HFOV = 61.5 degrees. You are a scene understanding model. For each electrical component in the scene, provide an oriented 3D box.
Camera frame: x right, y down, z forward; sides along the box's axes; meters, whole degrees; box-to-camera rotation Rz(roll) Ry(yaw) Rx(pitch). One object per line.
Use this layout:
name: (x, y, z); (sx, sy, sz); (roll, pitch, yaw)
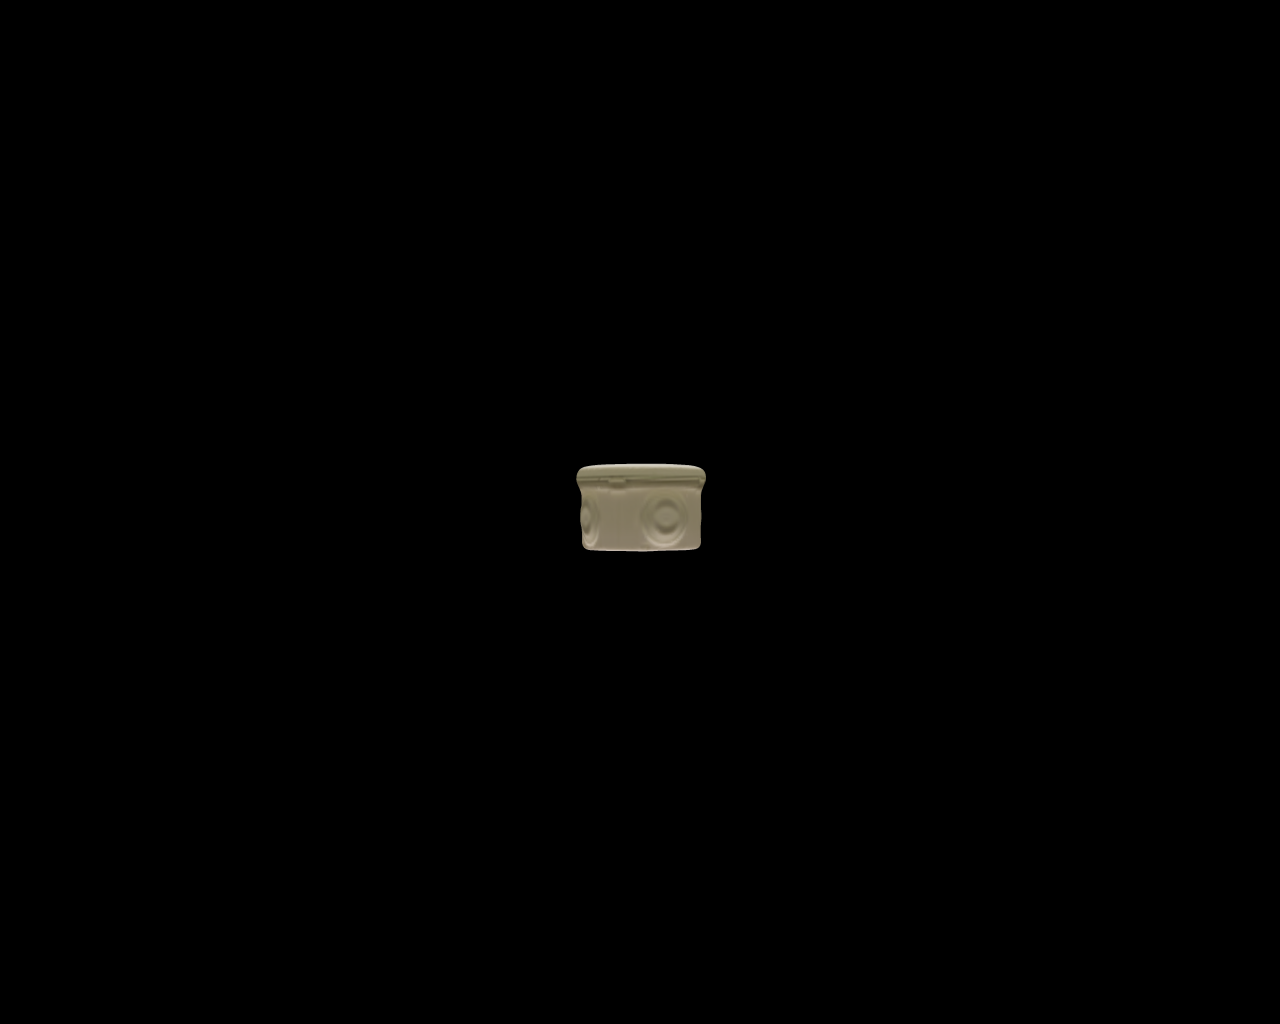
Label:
electrical component: (0.001, -0.003, 0.650); (0.080, 0.051, 0.080); (0, 0, 0)
